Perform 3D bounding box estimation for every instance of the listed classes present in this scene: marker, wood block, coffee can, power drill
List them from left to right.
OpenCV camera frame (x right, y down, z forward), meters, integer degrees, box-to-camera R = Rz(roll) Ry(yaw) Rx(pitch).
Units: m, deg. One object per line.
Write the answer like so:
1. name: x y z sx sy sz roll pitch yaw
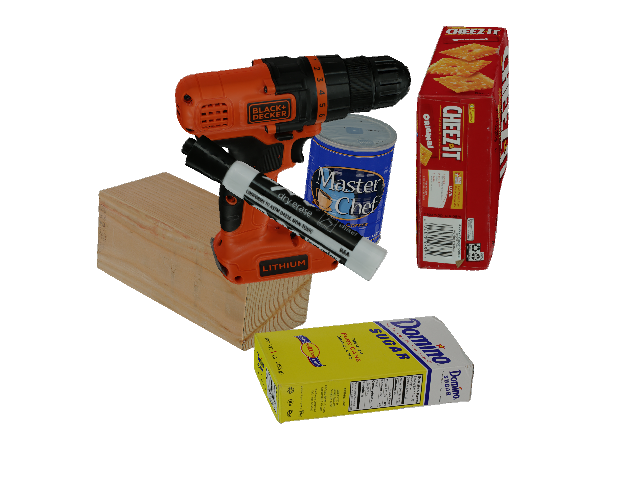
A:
1. wood block: -0.114 0.015 1.028 0.206 0.090 0.090 25 30 34
2. marker: -0.021 -0.019 0.559 0.121 0.020 0.020 32 3 5
3. power drill: -0.021 -0.060 0.856 0.184 0.188 0.057 -7 36 -12
4. coffee can: 0.033 -0.072 1.304 0.102 0.140 0.103 6 28 -3

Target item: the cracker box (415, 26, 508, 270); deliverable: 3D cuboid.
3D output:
1. cracker box: 0.135 -0.092 0.989 0.072 0.164 0.213 3 27 12

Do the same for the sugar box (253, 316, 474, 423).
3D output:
1. sugar box: 0.036 0.111 0.941 0.176 0.048 0.093 -7 27 -14
